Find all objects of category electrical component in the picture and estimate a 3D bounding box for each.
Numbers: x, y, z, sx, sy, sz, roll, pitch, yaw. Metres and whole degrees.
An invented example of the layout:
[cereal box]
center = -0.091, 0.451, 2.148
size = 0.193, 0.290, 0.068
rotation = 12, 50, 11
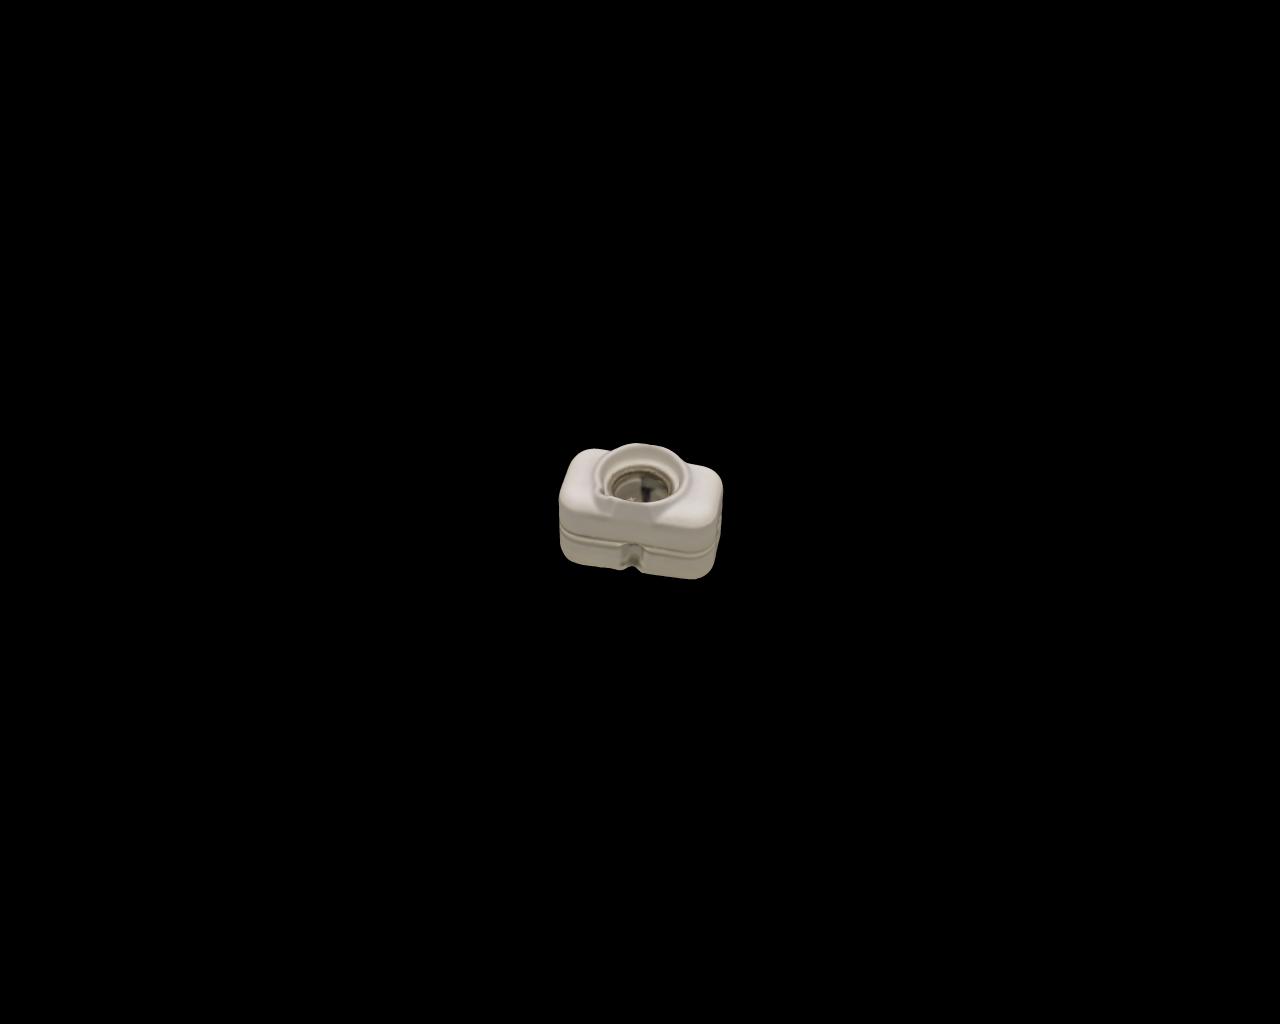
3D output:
[electrical component]
center = 0.001, -0.003, 0.650
size = 0.095, 0.054, 0.059
rotation = 9, -43, 8
